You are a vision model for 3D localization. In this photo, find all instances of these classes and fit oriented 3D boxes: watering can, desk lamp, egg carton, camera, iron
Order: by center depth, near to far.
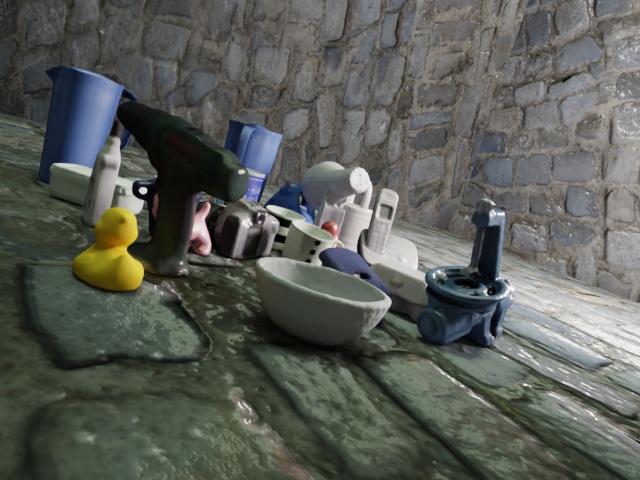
[{"bbox_3d":[0.148,0.087,0.974,0.149,0.069,0.108,22,9,35],"label":"egg carton"},{"bbox_3d":[-0.163,-0.033,1.047,0.136,0.101,0.143,20,8,20],"label":"camera"},{"bbox_3d":[0.035,-0.072,1.324,0.118,0.213,0.202,12,9,-29],"label":"desk lamp"},{"bbox_3d":[-0.057,-0.081,1.461,0.118,0.141,0.259,19,8,18],"label":"iron"},{"bbox_3d":[0.082,-0.071,1.488,0.100,0.194,0.173,23,10,41],"label":"watering can"}]

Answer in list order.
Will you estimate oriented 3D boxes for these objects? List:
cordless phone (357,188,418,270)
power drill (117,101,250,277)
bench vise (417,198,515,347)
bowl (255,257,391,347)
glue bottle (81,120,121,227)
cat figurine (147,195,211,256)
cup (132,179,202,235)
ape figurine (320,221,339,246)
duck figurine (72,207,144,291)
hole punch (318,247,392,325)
[{"bbox_3d":[0.169,-0.016,1.319,0.148,0.185,0.094,14,8,-19],"label":"cordless phone"},{"bbox_3d":[-0.210,-0.067,0.779,0.229,0.208,0.076,20,8,22],"label":"power drill"},{"bbox_3d":[0.236,0.048,0.872,0.121,0.220,0.208,20,8,25],"label":"bench vise"},{"bbox_3d":[-0.005,0.080,0.678,0.167,0.075,0.167,16,8,-2],"label":"bowl"},{"bbox_3d":[-0.346,-0.109,0.926,0.037,0.173,0.078,12,9,-31],"label":"glue bottle"},{"bbox_3d":[-0.219,-0.040,0.908,0.067,0.118,0.128,21,9,28],"label":"cat figurine"},{"bbox_3d":[-0.266,-0.050,0.965,0.118,0.095,0.091,10,10,-40],"label":"cup"},{"bbox_3d":[0.011,0.004,1.183,0.076,0.092,0.077,14,8,-20],"label":"ape figurine"},{"bbox_3d":[-0.237,0.006,0.663,0.078,0.086,0.104,11,10,-36],"label":"duck figurine"},{"bbox_3d":[0.050,0.066,0.827,0.100,0.091,0.109,22,9,34],"label":"hole punch"}]
